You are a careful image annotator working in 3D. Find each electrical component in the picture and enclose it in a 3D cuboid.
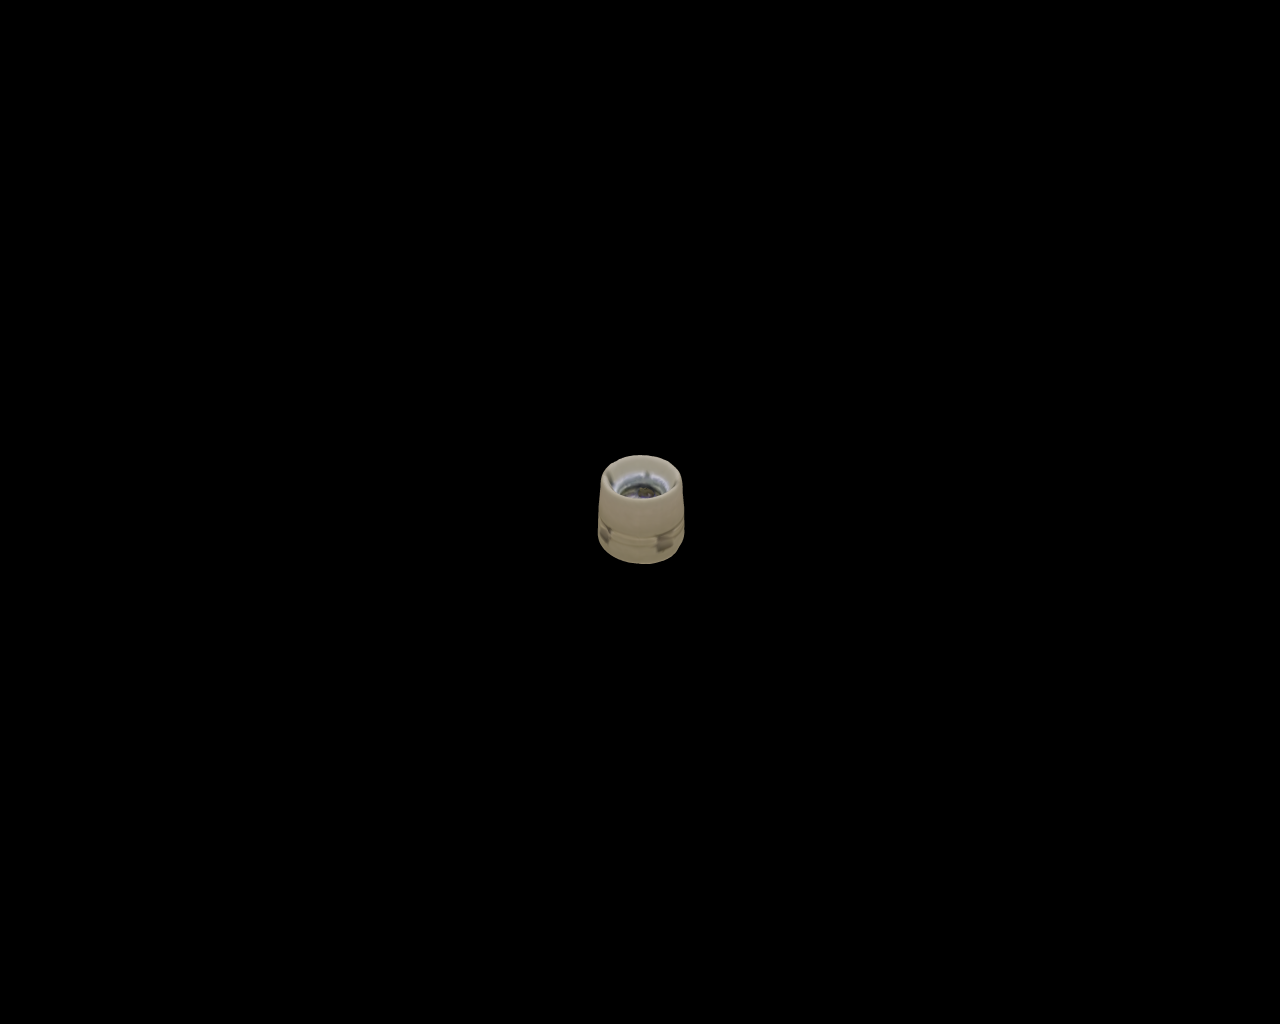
[{"bbox_3d":[0.001,-0.003,0.650,0.055,0.047,0.055,0,37,0],"label":"electrical component"}]
